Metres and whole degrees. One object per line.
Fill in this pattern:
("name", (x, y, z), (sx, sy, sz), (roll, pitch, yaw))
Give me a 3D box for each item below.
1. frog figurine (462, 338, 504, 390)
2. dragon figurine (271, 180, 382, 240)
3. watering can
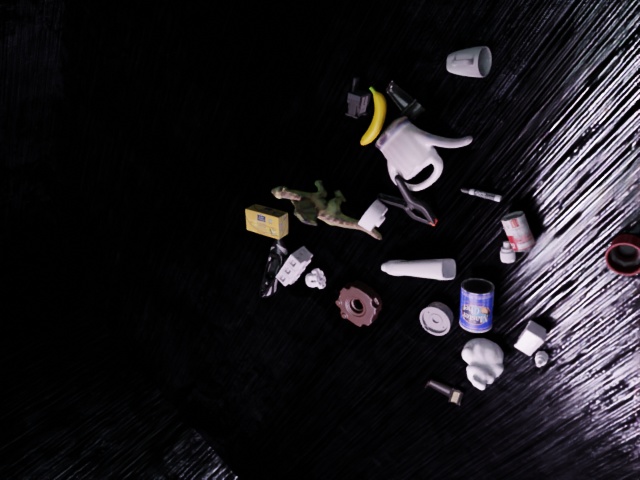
("frog figurine", (0.523, 0.398, 1.674), (0.138, 0.162, 0.120), (35, 126, 18))
("dragon figurine", (0.005, -0.090, 1.784), (0.414, 0.246, 0.120), (33, 122, 22))
("watering can", (0.296, -0.281, 1.553), (0.225, 0.105, 0.341), (51, 147, 4))
